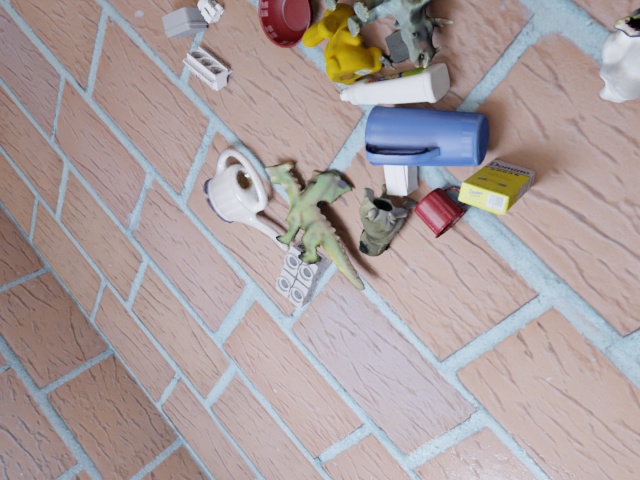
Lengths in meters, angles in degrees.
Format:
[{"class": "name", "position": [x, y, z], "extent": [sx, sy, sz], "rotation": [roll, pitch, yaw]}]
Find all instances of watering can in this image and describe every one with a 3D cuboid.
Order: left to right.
[{"class": "watering can", "position": [-0.230, -0.104, 1.550], "extent": [0.222, 0.105, 0.346], "rotation": [-20, 98, 44]}]

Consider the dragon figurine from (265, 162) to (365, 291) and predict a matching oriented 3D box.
[{"class": "dragon figurine", "position": [0.004, -0.070, 1.382], "extent": [0.414, 0.123, 0.238], "rotation": [36, 121, 20]}]

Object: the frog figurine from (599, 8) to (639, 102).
[{"class": "frog figurine", "position": [0.537, -0.298, 0.848], "extent": [0.138, 0.124, 0.156], "rotation": [18, 158, 22]}]
